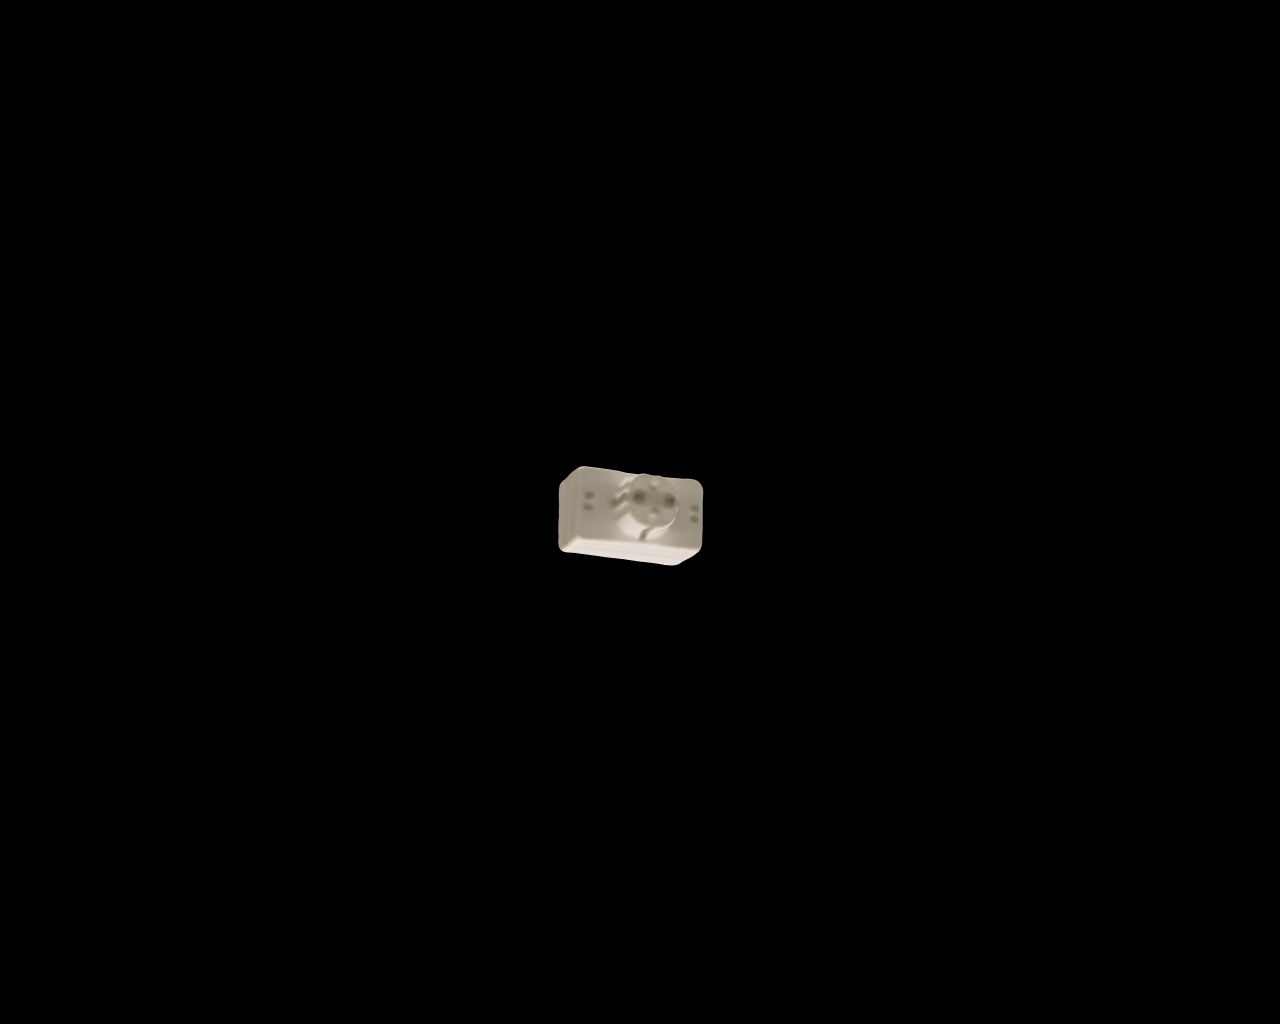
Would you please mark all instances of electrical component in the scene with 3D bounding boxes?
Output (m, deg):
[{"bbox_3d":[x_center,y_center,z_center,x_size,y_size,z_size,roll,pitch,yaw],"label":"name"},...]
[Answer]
[{"bbox_3d":[0.001,-0.003,0.650,0.083,0.047,0.075,7,-19,-20],"label":"electrical component"}]
